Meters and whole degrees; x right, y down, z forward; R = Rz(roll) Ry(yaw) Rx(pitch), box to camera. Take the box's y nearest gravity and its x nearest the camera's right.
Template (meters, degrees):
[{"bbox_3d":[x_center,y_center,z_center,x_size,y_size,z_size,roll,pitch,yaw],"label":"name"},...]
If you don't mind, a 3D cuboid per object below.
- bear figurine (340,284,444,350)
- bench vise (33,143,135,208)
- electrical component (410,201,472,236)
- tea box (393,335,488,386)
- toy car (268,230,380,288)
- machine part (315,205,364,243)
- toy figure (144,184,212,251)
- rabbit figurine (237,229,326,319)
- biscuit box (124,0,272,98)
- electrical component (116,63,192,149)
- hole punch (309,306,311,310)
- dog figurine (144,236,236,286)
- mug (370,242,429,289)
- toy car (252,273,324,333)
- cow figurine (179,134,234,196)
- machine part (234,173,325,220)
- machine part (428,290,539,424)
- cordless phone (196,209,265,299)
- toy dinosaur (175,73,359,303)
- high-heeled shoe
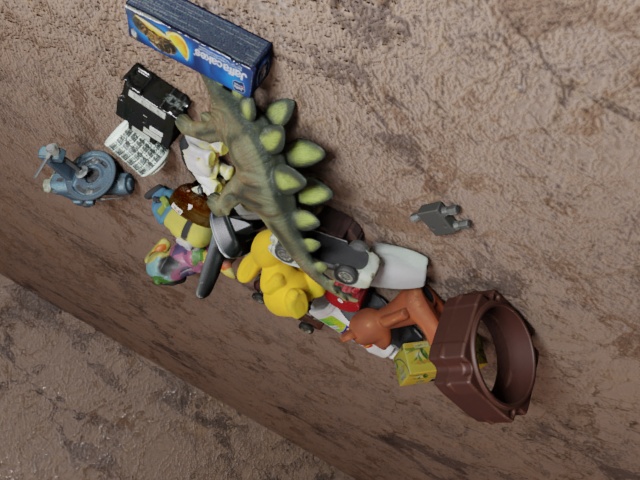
[{"bbox_3d":[0.149,0.172,1.065,0.196,0.120,0.132,-39,84,23],"label":"bear figurine"},{"bbox_3d":[-0.546,-0.150,1.192,0.224,0.129,0.240,12,164,13],"label":"bench vise"},{"bbox_3d":[0.193,-0.032,0.869,0.094,0.021,0.063,-10,133,47],"label":"electrical component"},{"bbox_3d":[0.251,0.254,1.132,0.170,0.068,0.098,-7,150,-9],"label":"tea box"},{"bbox_3d":[0.006,0.024,0.943,0.202,0.073,0.056,19,147,15],"label":"toy car"},{"bbox_3d":[-0.002,-0.003,1.044,0.179,0.056,0.179,22,150,13],"label":"machine part"},{"bbox_3d":[-0.303,-0.052,1.167,0.180,0.082,0.089,48,124,18],"label":"toy figure"},{"bbox_3d":[-0.084,0.053,1.062,0.163,0.122,0.173,6,128,45],"label":"rabbit figurine"},{"bbox_3d":[-0.169,-0.280,0.755,0.203,0.063,0.059,28,151,3],"label":"biscuit box"},{"bbox_3d":[-0.295,-0.227,0.946,0.115,0.058,0.134,36,150,-9],"label":"electrical component"},{"bbox_3d":[-0.058,0.088,1.202,0.116,0.092,0.142,12,150,34],"label":"hole punch"},{"bbox_3d":[-0.288,0.048,1.252,0.219,0.191,0.108,19,146,47],"label":"dog figurine"},{"bbox_3d":[0.145,0.060,0.994,0.107,0.081,0.109,8,142,15],"label":"mug"},{"bbox_3d":[-0.068,0.145,1.291,0.202,0.089,0.053,35,153,-9],"label":"toy car"},{"bbox_3d":[-0.217,-0.131,1.016,0.098,0.068,0.167,25,147,17],"label":"cow figurine"},{"bbox_3d":[-0.076,-0.076,0.973,0.243,0.079,0.079,-2,138,42],"label":"machine part"},{"bbox_3d":[0.301,0.206,0.964,0.201,0.201,0.087,41,145,-20],"label":"machine part"},{"bbox_3d":[-0.189,0.029,1.089,0.089,0.184,0.146,23,-172,8],"label":"cordless phone"},{"bbox_3d":[-0.086,-0.095,0.849,0.199,0.105,0.470,-15,109,40],"label":"toy dinosaur"},{"bbox_3d":[0.131,0.173,1.218,0.249,0.086,0.145,41,-176,14],"label":"high-heeled shoe"}]
